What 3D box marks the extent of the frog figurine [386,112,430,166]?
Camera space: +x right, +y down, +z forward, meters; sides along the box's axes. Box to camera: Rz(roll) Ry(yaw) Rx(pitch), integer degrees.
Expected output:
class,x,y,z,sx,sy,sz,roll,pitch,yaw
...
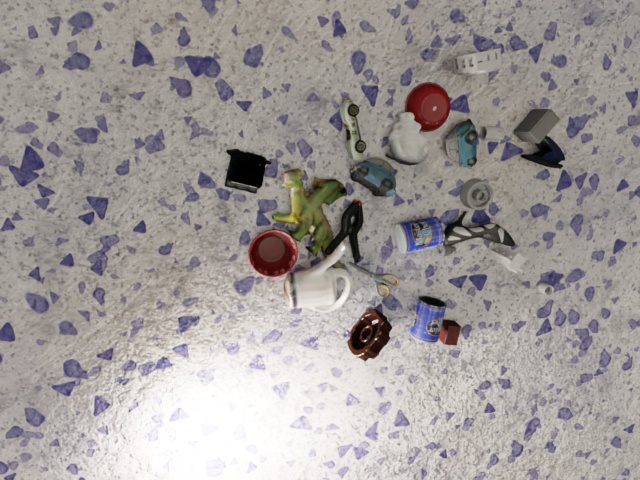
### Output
class,x,y,z,sx,sy,sz,roll,pitch,yaw
frog figurine,0.288,-0.325,1.653,0.137,0.125,0.156,12,114,4

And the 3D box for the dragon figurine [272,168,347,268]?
class,x,y,z,sx,sy,sz,roll,pitch,yaw
dragon figurine,0.005,-0.084,1.663,0.405,0.123,0.243,38,88,-35

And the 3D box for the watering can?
class,x,y,z,sx,sy,sz,roll,pitch,yaw
watering can,-0.008,0.127,1.663,0.224,0.106,0.339,-7,135,-7
